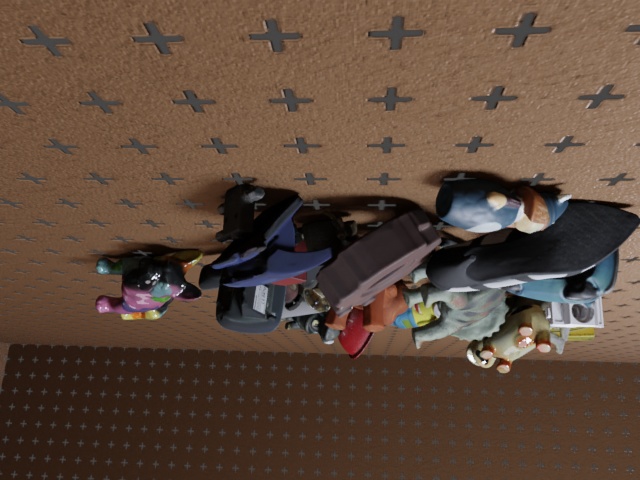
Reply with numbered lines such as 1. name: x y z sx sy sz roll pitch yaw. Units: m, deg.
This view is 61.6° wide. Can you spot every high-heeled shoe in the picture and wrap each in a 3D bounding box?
1. high-heeled shoe: 0.264 0.017 0.694 0.249 0.086 0.145 -10 168 -2

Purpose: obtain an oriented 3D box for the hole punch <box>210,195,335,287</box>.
1. hole punch: -0.059 0.020 0.664 0.142 0.116 0.092 -15 115 52

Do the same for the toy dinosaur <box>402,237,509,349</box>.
1. toy dinosaur: 0.248 0.085 0.912 0.192 0.131 0.404 -13 157 -4

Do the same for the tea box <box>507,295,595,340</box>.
1. tea box: 0.503 0.170 1.177 0.170 0.098 0.068 -3 162 22

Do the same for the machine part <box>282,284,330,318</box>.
1. machine part: -0.054 0.121 1.118 0.079 0.079 0.243 15 158 -37

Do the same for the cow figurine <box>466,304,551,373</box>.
1. cow figurine: 0.359 0.189 1.046 0.085 0.127 0.195 40 133 -2

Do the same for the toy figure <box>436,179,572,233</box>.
1. toy figure: 0.207 -0.036 0.601 0.154 0.057 0.064 5 -158 -14

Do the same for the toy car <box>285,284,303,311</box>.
1. toy car: -0.114 0.102 1.070 0.089 0.053 0.202 48 144 -20

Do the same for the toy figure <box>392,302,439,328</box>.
1. toy figure: 0.221 0.151 1.184 0.180 0.082 0.089 -15 176 27

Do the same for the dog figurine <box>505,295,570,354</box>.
1. dog figurine: 0.410 0.132 1.092 0.191 0.121 0.172 15 133 22

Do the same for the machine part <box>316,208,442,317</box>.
1. machine part: 0.077 0.031 0.702 0.179 0.056 0.179 -31 164 -10

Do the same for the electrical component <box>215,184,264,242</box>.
1. electrical component: -0.096 -0.031 0.637 0.021 0.063 0.094 13 160 -36

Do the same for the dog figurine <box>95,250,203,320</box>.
1. dog figurine: -0.285 0.079 0.965 0.219 0.108 0.191 -9 160 25

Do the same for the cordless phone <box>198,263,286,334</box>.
1. cordless phone: -0.145 0.081 0.869 0.184 0.146 0.088 -15 148 37

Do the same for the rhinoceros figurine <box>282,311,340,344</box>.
1. rhinoceros figurine: -0.021 0.179 1.212 0.112 0.073 0.190 21 179 -26

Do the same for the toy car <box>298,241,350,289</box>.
1. toy car: 0.000 0.037 0.870 0.073 0.056 0.202 23 153 -37

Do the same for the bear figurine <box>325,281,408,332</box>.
1. bear figurine: 0.110 0.127 1.039 0.120 0.132 0.195 -2 158 33

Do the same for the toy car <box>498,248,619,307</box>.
1. toy car: 0.326 0.042 0.738 0.162 0.109 0.102 -6 152 38

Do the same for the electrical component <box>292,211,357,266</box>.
1. electrical component: 0.000 -0.002 0.727 0.102 0.078 0.045 0 -172 27
